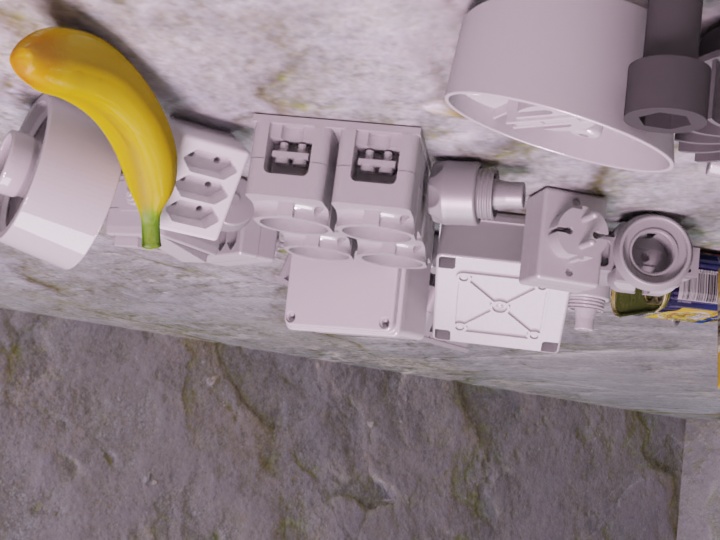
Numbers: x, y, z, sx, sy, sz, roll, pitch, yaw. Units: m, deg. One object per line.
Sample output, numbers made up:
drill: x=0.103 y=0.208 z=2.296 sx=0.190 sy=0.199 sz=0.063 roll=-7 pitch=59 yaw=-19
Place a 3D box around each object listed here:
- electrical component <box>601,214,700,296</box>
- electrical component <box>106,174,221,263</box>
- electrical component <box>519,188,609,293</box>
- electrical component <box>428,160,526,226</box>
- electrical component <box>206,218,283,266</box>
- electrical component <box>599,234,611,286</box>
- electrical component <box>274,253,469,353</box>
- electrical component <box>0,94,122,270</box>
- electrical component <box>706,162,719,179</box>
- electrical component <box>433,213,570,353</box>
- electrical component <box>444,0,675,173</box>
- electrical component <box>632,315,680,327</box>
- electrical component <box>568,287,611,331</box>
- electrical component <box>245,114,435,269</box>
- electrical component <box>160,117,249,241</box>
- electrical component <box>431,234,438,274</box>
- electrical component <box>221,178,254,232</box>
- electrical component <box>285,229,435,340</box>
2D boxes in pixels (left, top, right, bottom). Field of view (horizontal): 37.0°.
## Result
electrical component: x=0.216 y=-0.011 z=0.805 sx=0.078 sy=0.058 sz=0.057 roll=6 pitch=174 yaw=5
electrical component: x=-0.165 y=-0.044 z=0.894 sx=0.062 sy=0.061 sz=0.096 roll=3 pitch=170 yaw=28
electrical component: x=0.149 y=-0.023 z=0.751 sx=0.047 sy=0.065 sz=0.077 roll=9 pitch=171 yaw=-10
electrical component: x=0.078 y=-0.050 z=0.711 sx=0.062 sy=0.043 sz=0.043 roll=3 pitch=170 yaw=16
electrical component: x=-0.099 y=-0.028 z=0.988 sx=0.076 sy=0.047 sz=0.083 roll=13 pitch=169 yaw=-38
electrical component: x=0.205 y=-0.008 z=0.877 sx=0.062 sy=0.048 sz=0.048 roll=0 pitch=171 yaw=1
electrical component: x=0.026 y=0.018 z=1.023 sx=0.105 sy=0.060 sz=0.186 roll=27 pitch=-174 yaw=39
electrical component: x=-0.200 y=-0.060 z=0.687 sx=0.060 sy=0.108 sz=0.108 roll=20 pitch=166 yaw=-29
electrical component: x=0.220 y=-0.053 z=0.579 sx=0.062 sy=0.048 sz=0.048 roll=13 pitch=172 yaw=9
electrical component: x=0.115 y=0.010 z=0.872 sx=0.109 sy=0.056 sz=0.108 roll=6 pitch=138 yaw=7
electrical component: x=0.087 y=-0.077 z=0.462 sx=0.099 sy=0.064 sz=0.099 roll=7 pitch=171 yaw=1
electrical component: x=0.283 y=0.029 z=1.061 sx=0.065 sy=0.044 sz=0.044 roll=8 pitch=173 yaw=29
electrical component: x=0.216 y=0.027 z=1.023 sx=0.043 sy=0.062 sz=0.043 roll=7 pitch=171 yaw=1
electrical component: x=-0.006 y=-0.047 z=0.747 sx=0.105 sy=0.060 sz=0.186 roll=6 pitch=171 yaw=9
electrical component: x=-0.117 y=-0.067 z=0.720 sx=0.047 sy=0.065 sz=0.076 roll=13 pitch=-161 yaw=-31
electrical component: x=0.072 y=-0.013 z=0.985 sx=0.035 sy=0.035 sz=0.061 roll=3 pitch=172 yaw=26
electrical component: x=-0.106 y=-0.050 z=0.871 sx=0.040 sy=0.040 sz=0.078 roll=9 pitch=171 yaw=-11
electrical component: x=0.000 y=0.000 z=0.885 sx=0.109 sy=0.108 sz=0.056 roll=2 pitch=172 yaw=31
